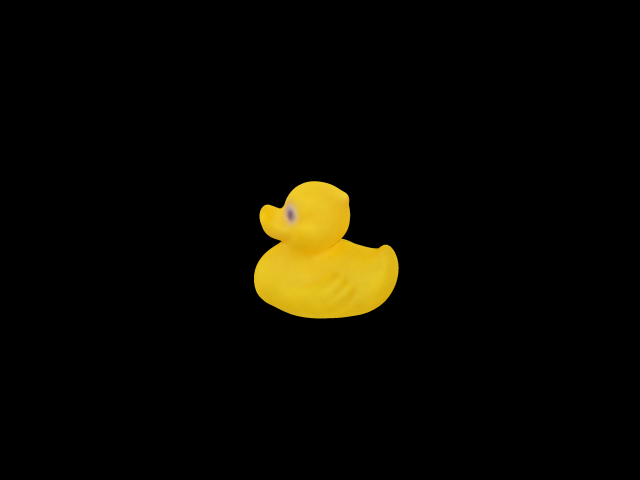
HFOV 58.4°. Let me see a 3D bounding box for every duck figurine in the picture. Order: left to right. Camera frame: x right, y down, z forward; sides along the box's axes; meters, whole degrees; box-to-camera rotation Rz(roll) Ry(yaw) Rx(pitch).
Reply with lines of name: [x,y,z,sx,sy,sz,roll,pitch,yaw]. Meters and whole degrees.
duck figurine: [0.004,0.001,0.400,0.104,0.086,0.077,6,32,9]
